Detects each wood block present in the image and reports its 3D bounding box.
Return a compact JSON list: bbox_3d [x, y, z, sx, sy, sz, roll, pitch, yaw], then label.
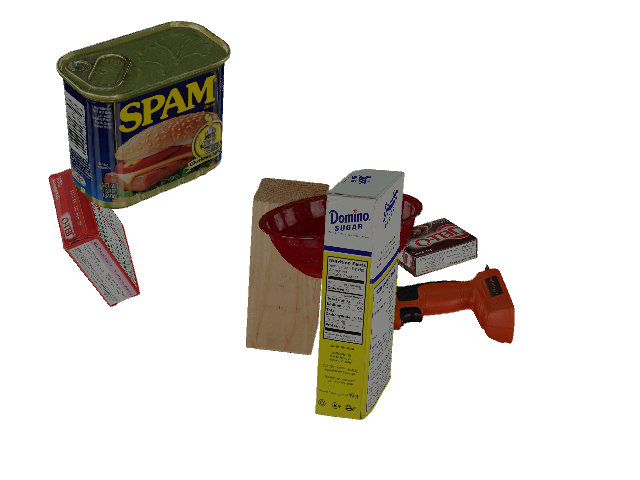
[{"bbox_3d":[-0.044,0.033,1.388,0.090,0.206,0.090,6,23,3],"label":"wood block"}]

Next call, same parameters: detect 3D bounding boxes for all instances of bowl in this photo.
[{"bbox_3d":[0.022,-0.002,1.047,0.162,0.055,0.162,-7,16,2],"label":"bowl"}]

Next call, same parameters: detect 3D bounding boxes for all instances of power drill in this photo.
[{"bbox_3d":[0.121,0.084,1.214,0.187,0.057,0.184,-1,27,-1],"label":"power drill"}]

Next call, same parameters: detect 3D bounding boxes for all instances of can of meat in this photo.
[{"bbox_3d":[-0.107,-0.077,0.656,0.101,0.084,0.057,-26,49,-33],"label":"can of meat"}]

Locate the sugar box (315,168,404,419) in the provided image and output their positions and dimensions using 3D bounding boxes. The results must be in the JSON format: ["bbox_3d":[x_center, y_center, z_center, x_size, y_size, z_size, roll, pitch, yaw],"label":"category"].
[{"bbox_3d":[0.030,0.039,0.821,0.048,0.176,0.093,5,16,16],"label":"sugar box"}]

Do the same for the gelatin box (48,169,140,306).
[{"bbox_3d":[-0.174,-0.003,0.820,0.030,0.073,0.089,-23,-36,1],"label":"gelatin box"}]

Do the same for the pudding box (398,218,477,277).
[{"bbox_3d":[0.165,0.009,1.595,0.113,0.039,0.090,-18,28,-21],"label":"pudding box"}]
